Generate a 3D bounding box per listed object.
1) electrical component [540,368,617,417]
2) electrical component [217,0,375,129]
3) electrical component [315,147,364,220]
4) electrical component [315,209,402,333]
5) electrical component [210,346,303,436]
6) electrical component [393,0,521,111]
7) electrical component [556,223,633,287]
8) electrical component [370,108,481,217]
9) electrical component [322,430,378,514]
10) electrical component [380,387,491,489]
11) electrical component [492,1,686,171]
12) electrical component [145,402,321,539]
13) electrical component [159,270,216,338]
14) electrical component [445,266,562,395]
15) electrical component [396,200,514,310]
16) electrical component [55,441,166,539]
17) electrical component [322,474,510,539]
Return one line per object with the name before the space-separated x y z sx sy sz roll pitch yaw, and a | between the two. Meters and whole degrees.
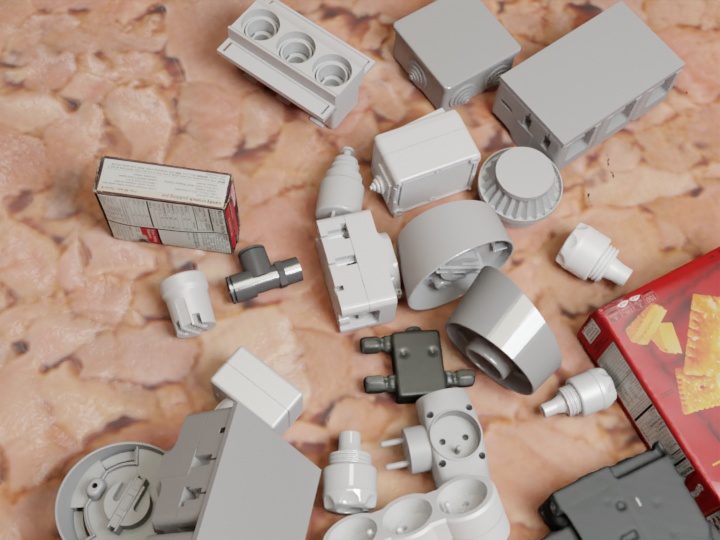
electrical component | 0.178 0.105 0.884 0.061 0.035 0.035 -20 68 -9
electrical component | -0.059 -0.188 0.992 0.121 0.063 0.078 34 68 12
electrical component | -0.016 -0.073 0.954 0.040 0.040 0.078 8 64 1
electrical component | 0.000 0.000 0.915 0.056 0.050 0.089 -13 66 -9
electrical component | -0.094 0.114 0.859 0.066 0.047 0.076 36 68 13
electrical component | 0.089 -0.206 1.016 0.100 0.048 0.099 -31 70 -16
electrical component | 0.206 -0.009 0.934 0.062 0.043 0.043 33 68 11
electrical component | 0.050 -0.096 0.956 0.096 0.061 0.061 -20 68 -12
electrical component | -0.008 0.158 0.845 0.043 0.043 0.062 1 64 -3
electrical component | 0.056 0.140 0.856 0.079 0.044 0.077 -10 66 -8
electrical component | 0.209 -0.167 0.997 0.150 0.061 0.089 -33 71 -17
electrical component | -0.101 0.204 0.766 0.060 0.105 0.186 -14 46 33
electrical component | -0.143 0.029 0.900 0.040 0.040 0.046 -16 72 -10
electrical component | 0.119 0.052 0.873 0.099 0.099 0.064 37 75 14
electrical component | 0.079 -0.011 0.899 0.099 0.099 0.064 -12 60 -9
electrical component | -0.175 0.180 0.813 0.099 0.064 0.099 0 65 0
electrical component | 0.047 0.213 0.814 0.138 0.073 0.052 -20 24 3
